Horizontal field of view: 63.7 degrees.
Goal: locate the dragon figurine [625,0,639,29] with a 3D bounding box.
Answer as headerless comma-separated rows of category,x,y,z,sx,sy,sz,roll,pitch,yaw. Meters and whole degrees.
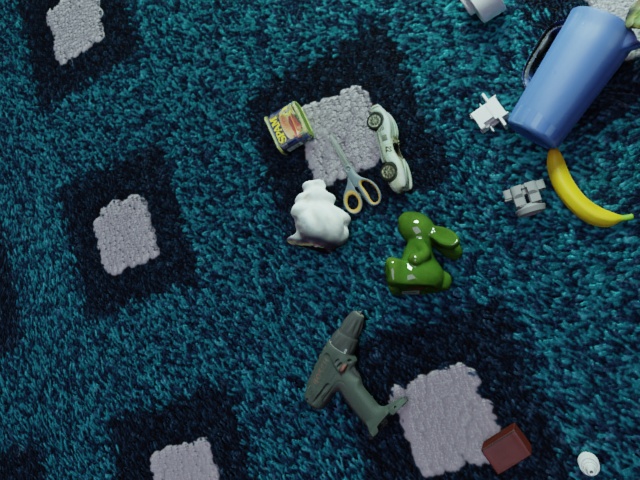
dragon figurine,0.621,-0.316,0.871,0.244,0.120,0.414,42,77,11

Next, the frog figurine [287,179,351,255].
frog figurine,0.003,-0.057,1.139,0.137,0.122,0.161,13,81,-10
